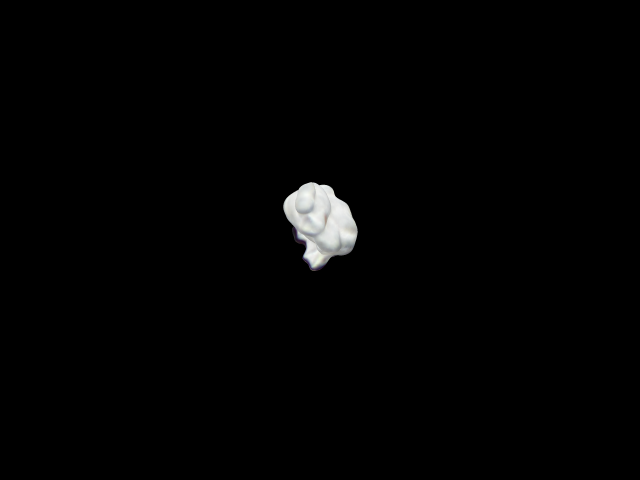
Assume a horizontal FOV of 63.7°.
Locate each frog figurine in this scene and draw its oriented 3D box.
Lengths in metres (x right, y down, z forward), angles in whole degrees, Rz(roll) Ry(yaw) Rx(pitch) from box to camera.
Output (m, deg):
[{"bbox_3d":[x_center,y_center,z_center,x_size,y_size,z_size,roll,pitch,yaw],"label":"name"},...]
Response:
[{"bbox_3d":[0.003,-0.043,0.850,0.123,0.141,0.155,0,-42,0],"label":"frog figurine"}]
